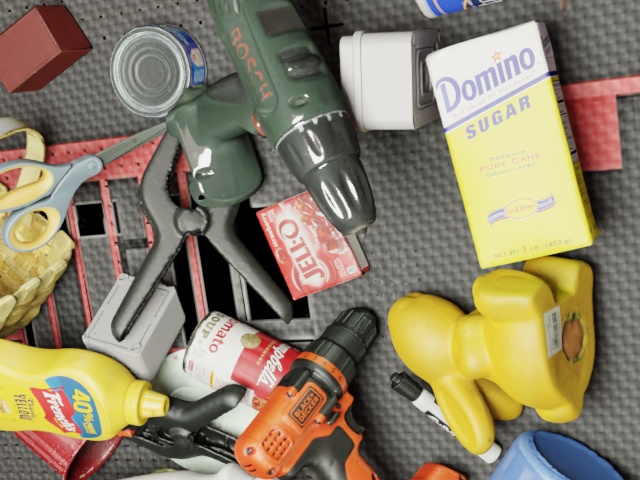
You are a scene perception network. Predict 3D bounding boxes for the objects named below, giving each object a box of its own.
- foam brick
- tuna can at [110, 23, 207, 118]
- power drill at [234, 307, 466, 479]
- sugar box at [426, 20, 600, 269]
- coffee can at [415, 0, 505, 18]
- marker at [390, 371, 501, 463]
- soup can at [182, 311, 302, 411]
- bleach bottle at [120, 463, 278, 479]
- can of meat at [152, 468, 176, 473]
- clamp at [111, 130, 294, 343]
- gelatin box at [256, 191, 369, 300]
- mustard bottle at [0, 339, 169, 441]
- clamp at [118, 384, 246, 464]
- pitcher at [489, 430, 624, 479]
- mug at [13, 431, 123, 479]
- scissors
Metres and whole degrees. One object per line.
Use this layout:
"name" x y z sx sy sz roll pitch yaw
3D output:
"foam brick" -0.269 -0.182 1.013 0.078 0.053 0.051 -30 89 23
"tuna can" -0.149 -0.156 0.983 0.086 0.033 0.086 5 103 20
"power drill" 0.039 0.175 0.937 0.187 0.184 0.057 45 152 -7
"sugar box" 0.150 -0.074 0.834 0.093 0.048 0.176 -14 97 24
"coffee can" 0.141 -0.235 0.815 0.140 0.102 0.103 -8 99 22
"marker" 0.109 0.155 0.937 0.121 0.020 0.020 39 114 -12
"soup can" -0.068 0.116 0.993 0.102 0.068 0.068 24 109 15
"bleach bottle" -0.149 0.258 1.000 0.251 0.068 0.102 -22 90 21
"can of meat" -0.131 0.283 1.061 0.102 0.057 0.084 11 103 19
"clamp" -0.105 -0.011 0.974 0.164 0.036 0.210 1 83 -3
"gelatin box" -0.006 0.001 0.964 0.073 0.030 0.089 -21 93 24
"mustard bottle" -0.231 0.142 0.983 0.192 0.058 0.096 5 126 12
"clamp" -0.114 0.185 1.009 0.172 0.039 0.120 -7 120 36
"pitcher" 0.153 0.285 0.907 0.145 0.149 0.243 31 107 15
"mug" -0.253 0.192 1.079 0.081 0.093 0.117 35 148 16
"scissors" -0.214 -0.049 0.975 0.016 0.201 0.096 36 134 49
